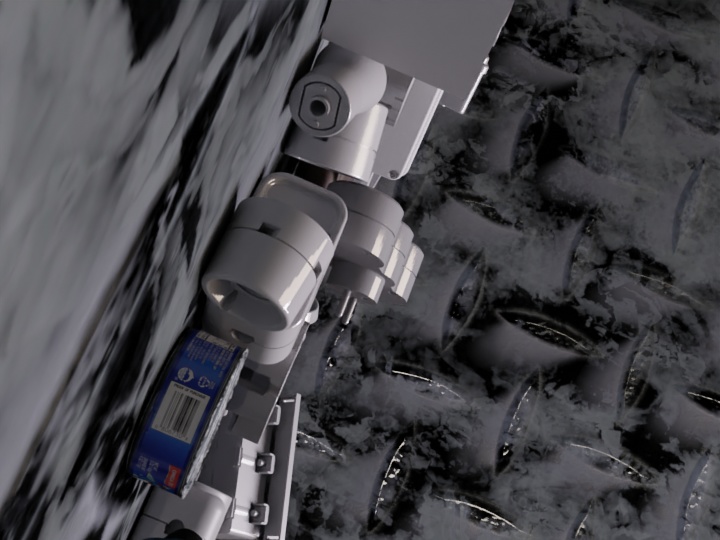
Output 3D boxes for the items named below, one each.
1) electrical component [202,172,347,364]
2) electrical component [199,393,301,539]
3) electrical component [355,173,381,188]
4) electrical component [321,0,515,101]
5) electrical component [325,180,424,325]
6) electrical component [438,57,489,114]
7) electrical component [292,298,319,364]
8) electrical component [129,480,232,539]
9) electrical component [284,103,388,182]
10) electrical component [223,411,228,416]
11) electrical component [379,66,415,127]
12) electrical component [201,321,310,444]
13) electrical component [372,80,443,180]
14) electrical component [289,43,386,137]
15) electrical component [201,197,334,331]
[{"bbox_3d":[-0.049,0.001,0.610,0.059,0.054,0.095,114,-1,-60],"label":"electrical component"},{"bbox_3d":[-0.096,0.159,0.877,0.063,0.079,0.121,32,56,-50],"label":"electrical component"},{"bbox_3d":[-0.013,-0.083,0.962,0.061,0.061,0.096,-68,-179,-58],"label":"electrical component"},{"bbox_3d":[0.045,-0.172,0.549,0.150,0.089,0.061,114,-1,-56],"label":"electrical component"},{"bbox_3d":[0.000,0.000,0.719,0.138,0.052,0.073,56,53,-69],"label":"electrical component"},{"bbox_3d":[0.059,-0.194,0.986,0.108,0.109,0.056,-69,-175,-74],"label":"electrical component"},{"bbox_3d":[-0.071,0.046,0.956,0.078,0.058,0.057,-67,-177,-67],"label":"electrical component"},{"bbox_3d":[-0.130,0.184,0.783,0.095,0.054,0.059,115,-2,-73],"label":"electrical component"},{"bbox_3d":[-0.013,-0.085,0.662,0.055,0.055,0.047,-79,-172,-87],"label":"electrical component"},{"bbox_3d":[-0.087,0.073,0.811,0.077,0.044,0.079,-69,-178,-74],"label":"electrical component"},{"bbox_3d":[0.010,-0.138,0.712,0.089,0.056,0.050,118,-4,-81],"label":"electrical component"},{"bbox_3d":[-0.072,0.057,0.648,0.058,0.057,0.078,-74,-173,-84],"label":"electrical component"},{"bbox_3d":[0.019,-0.135,0.823,0.057,0.078,0.113,-73,-175,-55],"label":"electrical component"},{"bbox_3d":[-0.014,-0.099,0.596,0.065,0.044,0.044,-58,173,-61],"label":"electrical component"},{"bbox_3d":[-0.048,-0.002,0.544,0.047,0.055,0.055,-63,179,-26],"label":"electrical component"}]
